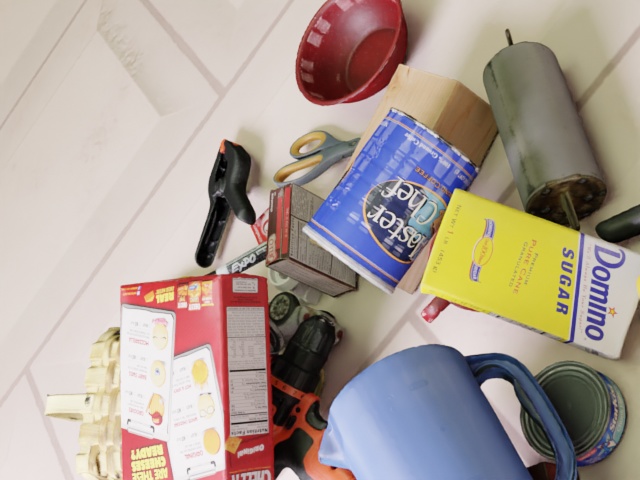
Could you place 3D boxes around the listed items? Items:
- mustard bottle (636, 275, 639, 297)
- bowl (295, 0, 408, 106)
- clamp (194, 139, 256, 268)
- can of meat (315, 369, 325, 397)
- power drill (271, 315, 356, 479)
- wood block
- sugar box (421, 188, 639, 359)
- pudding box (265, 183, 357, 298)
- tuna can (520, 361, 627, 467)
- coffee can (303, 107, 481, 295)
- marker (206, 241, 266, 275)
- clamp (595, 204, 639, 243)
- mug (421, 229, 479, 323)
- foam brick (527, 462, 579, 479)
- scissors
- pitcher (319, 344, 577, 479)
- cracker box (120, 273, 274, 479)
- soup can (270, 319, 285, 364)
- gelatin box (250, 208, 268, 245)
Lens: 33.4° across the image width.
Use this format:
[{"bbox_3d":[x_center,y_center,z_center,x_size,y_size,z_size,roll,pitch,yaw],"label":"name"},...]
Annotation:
[{"bbox_3d":[0.314,0.097,0.813,0.096,0.058,0.191,-23,56,22],"label":"mustard bottle"},{"bbox_3d":[0.047,-0.219,1.238,0.162,0.055,0.162,-22,57,37],"label":"bowl"},{"bbox_3d":[-0.120,-0.049,1.329,0.120,0.039,0.171,-41,34,31],"label":"clamp"},{"bbox_3d":[-0.052,0.171,1.147,0.084,0.057,0.102,6,76,49],"label":"can of meat"},{"bbox_3d":[0.014,0.187,1.033,0.188,0.057,0.184,29,93,30],"label":"power drill"},{"bbox_3d":[0.089,-0.062,1.094,0.091,0.090,0.206,28,91,48],"label":"wood block"},{"bbox_3d":[0.182,0.029,0.912,0.176,0.048,0.093,19,84,8],"label":"sugar box"},{"bbox_3d":[-0.007,0.001,1.141,0.039,0.113,0.090,-19,57,40],"label":"pudding box"},{"bbox_3d":[0.215,0.148,0.906,0.086,0.033,0.086,-22,56,37],"label":"tuna can"},{"bbox_3d":[0.065,-0.036,0.982,0.140,0.102,0.103,-54,42,2],"label":"coffee can"},{"bbox_3d":[-0.086,0.026,1.206,0.121,0.020,0.020,-29,50,9],"label":"marker"},{"bbox_3d":[0.333,-0.050,0.882,0.210,0.036,0.164,27,91,48],"label":"clamp"},{"bbox_3d":[0.137,0.032,0.981,0.093,0.081,0.117,41,87,8],"label":"mug"},{"bbox_3d":[0.176,0.225,0.894,0.078,0.051,0.053,-30,52,32],"label":"foam brick"},{"bbox_3d":[0.035,-0.116,1.226,0.202,0.016,0.096,-24,36,19],"label":"scissors"},{"bbox_3d":[0.121,0.205,0.837,0.149,0.144,0.243,-57,45,29],"label":"pitcher"},{"bbox_3d":[-0.121,0.144,1.035,0.164,0.071,0.214,-8,82,45],"label":"cracker box"},{"bbox_3d":[-0.091,0.128,1.104,0.102,0.068,0.068,-56,41,25],"label":"soup can"},{"bbox_3d":[-0.037,-0.008,1.238,0.073,0.030,0.089,-45,45,20],"label":"gelatin box"}]
